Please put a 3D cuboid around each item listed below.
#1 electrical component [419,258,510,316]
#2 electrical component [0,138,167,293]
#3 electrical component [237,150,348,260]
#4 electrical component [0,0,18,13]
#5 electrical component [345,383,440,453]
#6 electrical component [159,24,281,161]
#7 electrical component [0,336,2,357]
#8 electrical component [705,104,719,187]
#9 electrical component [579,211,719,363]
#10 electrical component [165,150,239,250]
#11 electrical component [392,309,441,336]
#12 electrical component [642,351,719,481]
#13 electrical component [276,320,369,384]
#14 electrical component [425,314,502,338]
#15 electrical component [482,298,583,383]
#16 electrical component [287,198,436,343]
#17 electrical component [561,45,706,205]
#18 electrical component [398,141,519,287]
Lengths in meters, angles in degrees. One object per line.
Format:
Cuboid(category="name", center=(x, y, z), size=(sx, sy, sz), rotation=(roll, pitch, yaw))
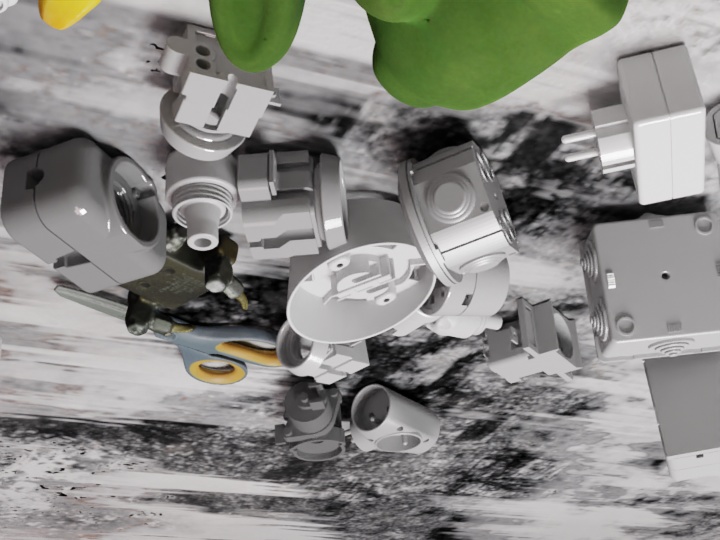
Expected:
Cuboid(category="electrical component", center=(0.070, 0.005, 0.736), size=(0.047, 0.055, 0.055), rotation=(6, 148, -25))
Cuboid(category="electrical component", center=(-0.157, -0.032, 0.636), size=(0.059, 0.053, 0.095), rotation=(-16, 148, 17))
Cuboid(category="electrical component", center=(-0.038, -0.039, 0.640), size=(0.057, 0.058, 0.078), rotation=(-4, 149, 3))
Cuboid(category="electrical component", center=(-0.198, -0.155, 0.420), size=(0.109, 0.056, 0.108), rotation=(-2, 149, -5))
Cuboid(category="electrical component", center=(0.018, 0.139, 0.961), size=(0.079, 0.044, 0.077), rotation=(-25, 144, 29))
Cuboid(category="electrical component", center=(-0.076, -0.090, 0.560), size=(0.066, 0.048, 0.055), rotation=(10, 139, -24))
Cuboid(category="electrical component", center=(-0.319, 0.089, 0.761), size=(0.109, 0.108, 0.056), rotation=(-7, 147, 4))
Cuboid(category="electrical component", center=(0.230, -0.072, 0.644), size=(0.044, 0.044, 0.065), rotation=(-20, 142, 23))
Cuboid(category="electrical component", center=(0.200, 0.010, 0.722), size=(0.100, 0.099, 0.048), rotation=(-6, 162, 1))
Cuboid(category="electrical component", center=(-0.091, -0.042, 0.622), size=(0.043, 0.062, 0.043), rotation=(-4, 149, -2))
Cuboid(category="electrical component", center=(0.037, 0.024, 0.776), size=(0.040, 0.040, 0.046), rotation=(12, 151, -26))
Cuboid(category="electrical component", center=(0.250, 0.066, 0.771), size=(0.089, 0.150, 0.061), rotation=(-13, 148, 13))
Cuboid(category="electrical component", center=(-0.030, 0.059, 0.819), size=(0.066, 0.048, 0.055), rotation=(-29, 150, 34))
Cuboid(category="electrical component", center=(0.080, 0.034, 0.805), size=(0.061, 0.035, 0.035), rotation=(12, 145, -31))
Cuboid(category="electrical component", center=(0.135, 0.060, 0.848), size=(0.064, 0.042, 0.081), rotation=(-21, 145, 27))
Cuboid(category="electrical component", center=(0.000, 0.000, 0.705), size=(0.099, 0.064, 0.099), rotation=(-4, 149, -2))
Cuboid(category="electrical component", center=(0.154, -0.077, 0.616), size=(0.076, 0.047, 0.083), rotation=(-11, 149, 11))
Cuboid(category="electrical component", center=(0.058, -0.035, 0.642), size=(0.051, 0.080, 0.080), rotation=(-21, 146, 15))
